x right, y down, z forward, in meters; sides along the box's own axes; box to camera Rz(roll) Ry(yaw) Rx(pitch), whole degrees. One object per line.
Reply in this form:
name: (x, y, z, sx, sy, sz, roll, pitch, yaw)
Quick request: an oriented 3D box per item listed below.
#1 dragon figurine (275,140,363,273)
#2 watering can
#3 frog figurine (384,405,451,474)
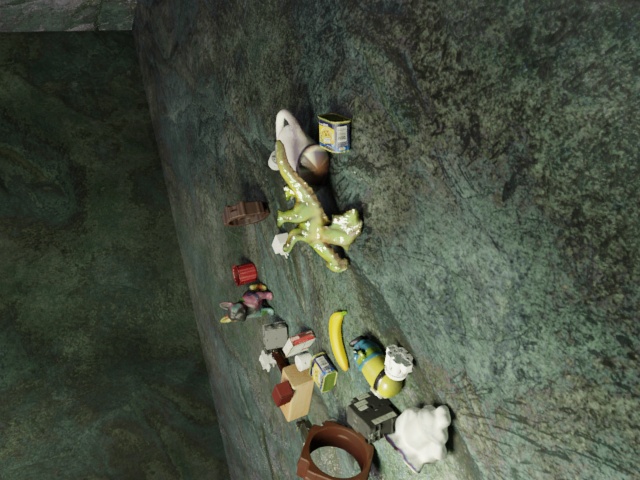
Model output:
dragon figurine: (0.004, -0.070, 1.387, 0.243, 0.125, 0.401, 8, 127, 22)
watering can: (-0.059, -0.215, 1.513, 0.228, 0.105, 0.339, 48, 154, 41)
frog figurine: (0.247, 0.438, 1.192, 0.158, 0.121, 0.140, -53, 34, 10)
